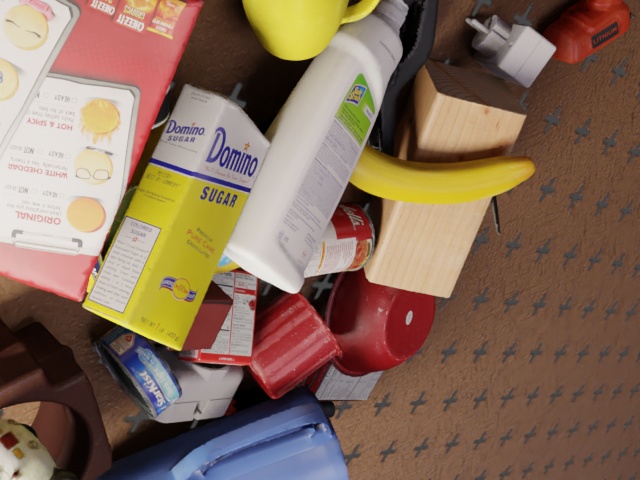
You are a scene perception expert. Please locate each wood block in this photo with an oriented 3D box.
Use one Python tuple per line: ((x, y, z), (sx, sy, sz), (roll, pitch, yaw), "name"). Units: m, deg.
((0.113, -0.058, 1.043), (0.090, 0.091, 0.206), (12, 119, -12), "wood block")

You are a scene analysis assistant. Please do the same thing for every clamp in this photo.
((0.052, -0.145, 0.961), (0.164, 0.036, 0.210), (25, 101, -47), "clamp")
((-0.064, 0.212, 1.171), (0.171, 0.039, 0.120), (26, 97, -49), "clamp")

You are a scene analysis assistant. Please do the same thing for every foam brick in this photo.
((-0.123, 0.052, 0.918), (0.052, 0.078, 0.051), (4, 120, -48), "foam brick")

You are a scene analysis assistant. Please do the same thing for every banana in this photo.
((0.093, -0.062, 0.958), (0.197, 0.037, 0.070), (10, 136, -15), "banana")

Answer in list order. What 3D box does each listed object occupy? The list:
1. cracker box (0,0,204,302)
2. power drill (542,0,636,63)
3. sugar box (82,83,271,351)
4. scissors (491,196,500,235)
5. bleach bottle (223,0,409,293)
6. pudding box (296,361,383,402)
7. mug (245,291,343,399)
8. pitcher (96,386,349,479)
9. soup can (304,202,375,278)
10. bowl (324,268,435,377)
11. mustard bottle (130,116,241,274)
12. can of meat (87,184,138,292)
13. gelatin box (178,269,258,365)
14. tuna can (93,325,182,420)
((-0.185, -0.090, 0.656), (0.164, 0.072, 0.214), (21, 111, -14), "cracker box")
((0.266, -0.274, 1.067), (0.184, 0.057, 0.188), (-32, 142, -25), "power drill")
((-0.099, -0.015, 0.777), (0.176, 0.048, 0.093), (-65, 157, -8), "sugar box")
((0.171, -0.084, 1.069), (0.016, 0.201, 0.096), (0, 110, 3), "scissors")
((0.004, -0.087, 0.875), (0.251, 0.068, 0.102), (-61, 152, -9), "bleach bottle")
((0.031, 0.137, 1.208), (0.113, 0.039, 0.090), (12, 112, -50), "pudding box")
((-0.039, 0.104, 1.066), (0.081, 0.093, 0.117), (-36, 179, -11), "mug")
((-0.100, 0.235, 1.040), (0.242, 0.145, 0.149), (-16, 106, -20), "pitcher")
((-0.007, 0.001, 1.011), (0.102, 0.069, 0.069), (-7, 127, -44), "soup can")
((0.076, 0.078, 1.145), (0.161, 0.055, 0.162), (-20, 118, -45), "bowl")
((-0.092, -0.023, 0.899), (0.096, 0.058, 0.191), (-53, 146, -4), "mustard bottle")
((-0.173, -0.006, 0.791), (0.057, 0.084, 0.102), (-52, 151, -36), "can of meat")
((-0.093, 0.068, 0.977), (0.073, 0.030, 0.089), (13, 78, -53), "gelatin box")
((-0.158, 0.113, 0.929), (0.033, 0.086, 0.086), (-38, 144, -20), "tuna can")
